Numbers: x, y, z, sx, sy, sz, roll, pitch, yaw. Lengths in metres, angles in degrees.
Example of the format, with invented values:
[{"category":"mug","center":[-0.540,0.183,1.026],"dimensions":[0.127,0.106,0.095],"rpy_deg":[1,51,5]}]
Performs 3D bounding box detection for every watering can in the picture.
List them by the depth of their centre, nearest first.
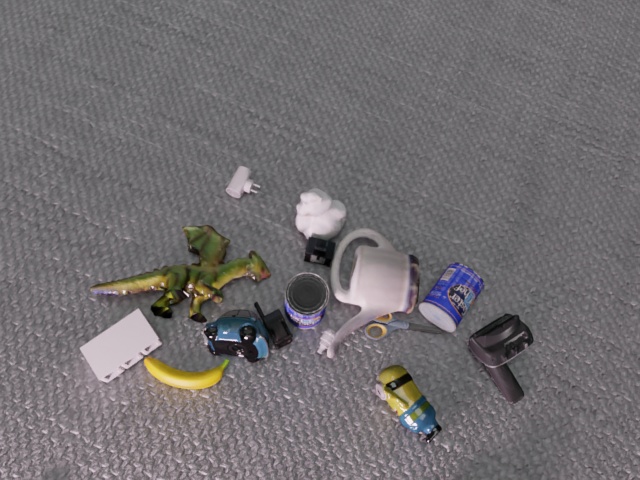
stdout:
[{"category":"watering can","center":[0.131,0.131,1.260],"dimensions":[0.224,0.102,0.355],"rpy_deg":[10,62,-1]}]

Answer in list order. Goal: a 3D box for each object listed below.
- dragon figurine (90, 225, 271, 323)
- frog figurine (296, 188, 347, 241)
[{"category":"dragon figurine","center":[-0.328,0.064,1.282],"dimensions":[0.410,0.119,0.249],"rpy_deg":[11,49,-1]},{"category":"frog figurine","center":[0.004,-0.066,1.313],"dimensions":[0.138,0.156,0.125],"rpy_deg":[-11,70,-9]}]
